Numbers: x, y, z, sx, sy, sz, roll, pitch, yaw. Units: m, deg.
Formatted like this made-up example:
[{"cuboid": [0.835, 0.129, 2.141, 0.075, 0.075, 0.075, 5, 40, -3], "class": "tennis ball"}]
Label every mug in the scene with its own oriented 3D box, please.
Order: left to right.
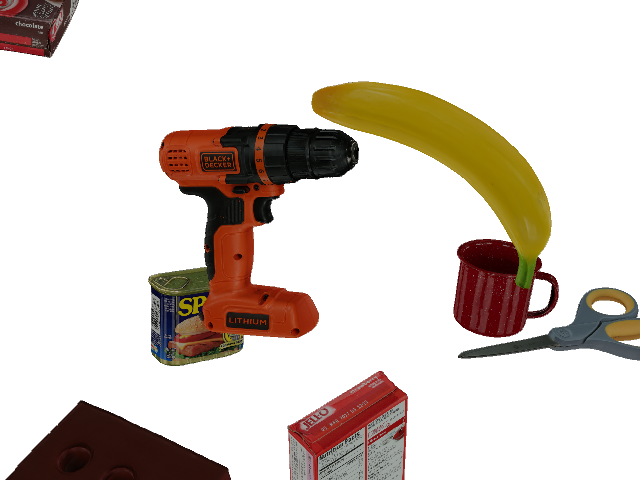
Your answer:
[{"cuboid": [0.204, 0.056, 1.182, 0.117, 0.081, 0.093, 7, 25, 4], "class": "mug"}]

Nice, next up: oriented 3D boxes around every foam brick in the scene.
[{"cuboid": [-0.078, 0.112, 0.431, 0.078, 0.051, 0.052, 19, 44, 24], "class": "foam brick"}]

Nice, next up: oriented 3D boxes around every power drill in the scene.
[{"cuboid": [-0.047, -0.010, 0.940, 0.185, 0.188, 0.057, 2, 17, 25], "class": "power drill"}]

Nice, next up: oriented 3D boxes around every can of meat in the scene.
[{"cuboid": [-0.127, 0.078, 1.110, 0.101, 0.084, 0.058, -8, 20, -32], "class": "can of meat"}]

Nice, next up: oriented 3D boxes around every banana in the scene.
[{"cuboid": [0.086, -0.053, 0.711, 0.198, 0.070, 0.037, 41, 8, -1], "class": "banana"}]

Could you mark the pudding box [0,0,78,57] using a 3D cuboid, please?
[{"cuboid": [-0.251, -0.196, 0.875, 0.090, 0.039, 0.113, 9, 35, -3], "class": "pudding box"}]

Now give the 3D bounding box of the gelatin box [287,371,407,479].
[{"cuboid": [0.017, 0.132, 0.654, 0.073, 0.089, 0.030, -28, 45, -28], "class": "gelatin box"}]

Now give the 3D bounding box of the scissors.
[{"cuboid": [0.197, 0.069, 0.873, 0.201, 0.016, 0.096, 3, 32, -12], "class": "scissors"}]
